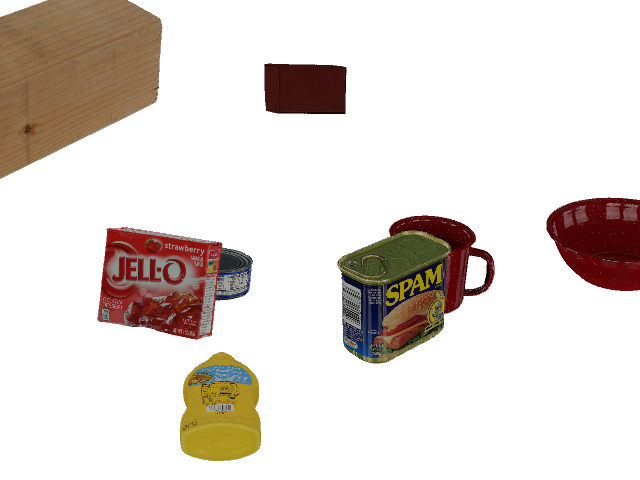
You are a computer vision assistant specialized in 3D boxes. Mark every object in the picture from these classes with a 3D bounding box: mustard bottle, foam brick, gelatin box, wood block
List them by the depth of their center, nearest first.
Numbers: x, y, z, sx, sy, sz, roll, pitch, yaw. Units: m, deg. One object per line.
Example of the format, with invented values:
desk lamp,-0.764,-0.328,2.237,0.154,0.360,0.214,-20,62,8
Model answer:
gelatin box,-0.123,0.031,0.813,0.089,0.073,0.030,9,5,19
wood block,-0.240,-0.137,0.914,0.090,0.091,0.205,31,42,23
foam brick,-0.016,-0.162,1.145,0.078,0.051,0.053,-2,12,-19
mustard bottle,-0.125,0.197,1.341,0.096,0.058,0.191,-3,26,-4

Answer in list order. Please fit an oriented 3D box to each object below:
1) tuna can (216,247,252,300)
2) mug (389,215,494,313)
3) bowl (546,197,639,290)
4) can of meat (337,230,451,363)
tuna can,-0.115,0.034,1.113,0.086,0.034,0.086,5,16,-2
mug,0.130,0.030,1.160,0.117,0.081,0.093,7,26,9
bowl,0.325,0.009,1.158,0.162,0.055,0.162,-2,27,1
can of meat,0.065,0.049,0.933,0.101,0.084,0.058,-22,33,-36
